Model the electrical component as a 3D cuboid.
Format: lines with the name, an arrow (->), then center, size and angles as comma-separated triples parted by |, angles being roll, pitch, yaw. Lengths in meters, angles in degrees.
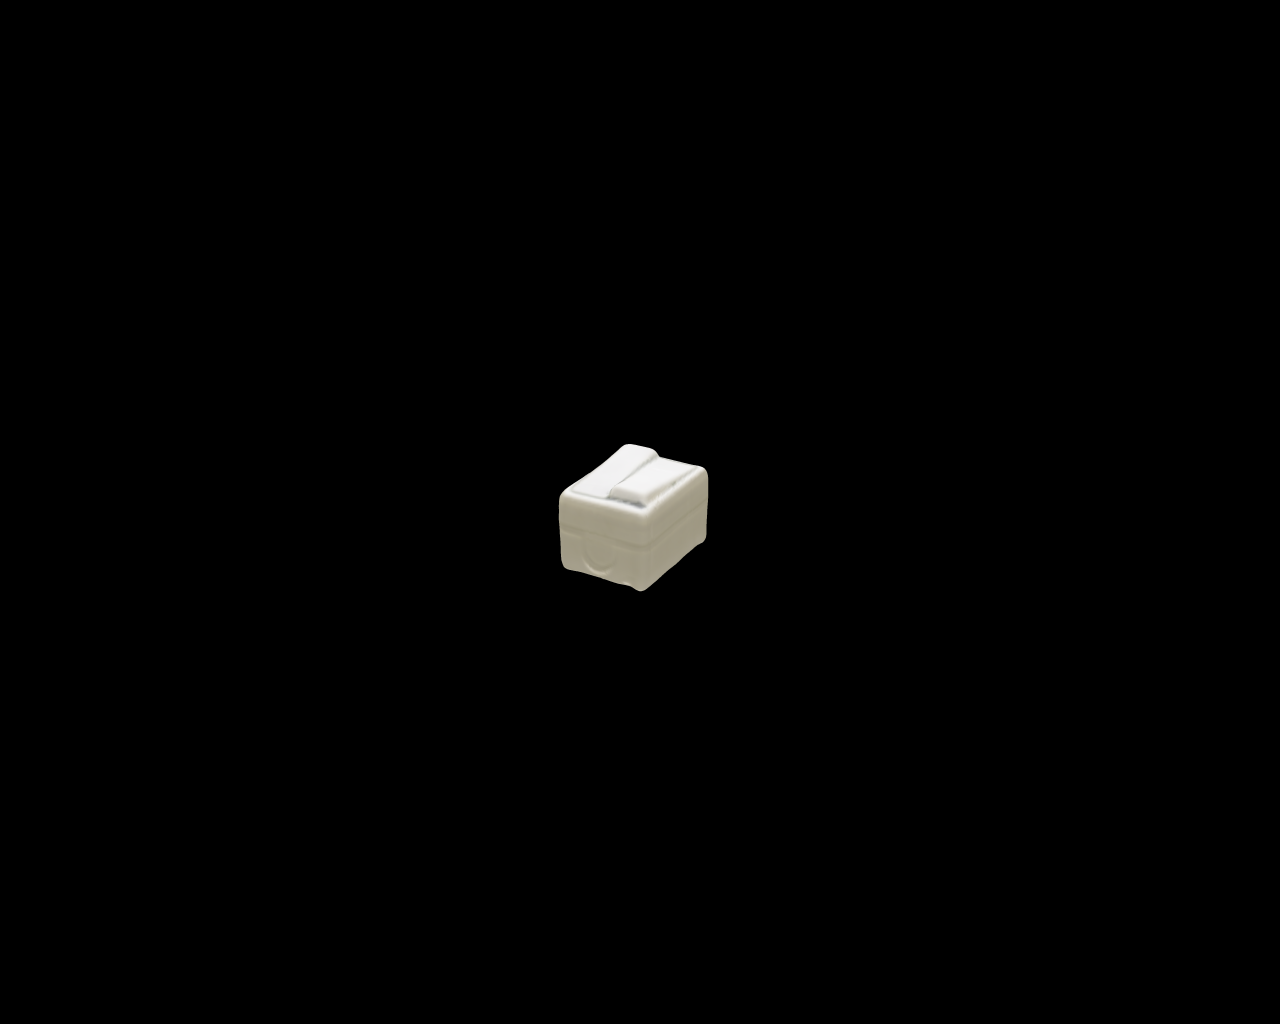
electrical component -> 0.001, -0.003, 0.650 | 0.062, 0.061, 0.096 | 16, 31, 28
